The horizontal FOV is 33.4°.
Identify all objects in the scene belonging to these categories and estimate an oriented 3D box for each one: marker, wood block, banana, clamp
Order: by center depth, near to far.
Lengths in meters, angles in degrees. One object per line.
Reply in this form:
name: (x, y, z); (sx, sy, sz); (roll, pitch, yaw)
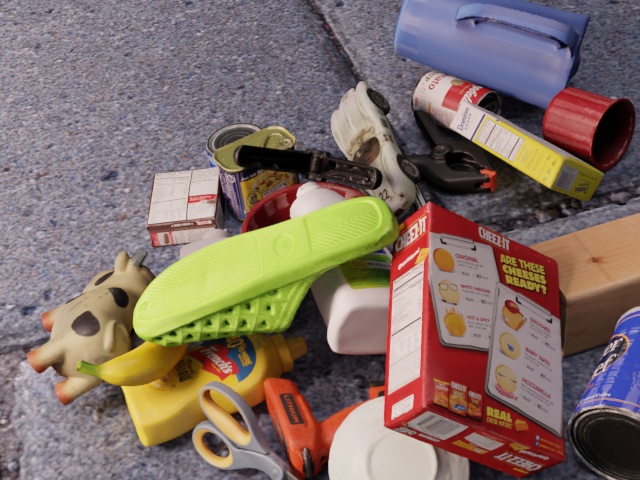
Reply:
banana: (-0.164, 0.095, 1.073); (0.069, 0.037, 0.197); (46, 32, -3)
wood block: (0.330, 0.035, 1.117); (0.206, 0.090, 0.091); (-16, 41, -9)
clamp: (-0.015, -0.088, 1.241); (0.164, 0.036, 0.210); (11, 6, -2)
marker: (0.112, -0.067, 1.308); (0.020, 0.020, 0.121); (-15, 56, -8)
clamp: (0.143, -0.097, 1.350); (0.120, 0.039, 0.172); (-43, 49, -14)

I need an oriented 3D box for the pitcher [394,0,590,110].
pitcher: (0.225, -0.268, 1.410); (0.243, 0.149, 0.144); (19, 39, 10)

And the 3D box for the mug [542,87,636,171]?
mug: (0.341, -0.142, 1.338); (0.117, 0.093, 0.082); (-2, 22, -45)

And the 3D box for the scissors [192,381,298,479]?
scissors: (-0.053, 0.222, 1.007); (0.202, 0.096, 0.016); (49, 38, 13)

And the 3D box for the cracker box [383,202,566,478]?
cracker box: (0.143, 0.093, 0.992); (0.164, 0.072, 0.213); (23, 52, -24)

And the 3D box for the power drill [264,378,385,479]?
power drill: (0.044, 0.150, 1.055); (0.187, 0.057, 0.184); (-16, 41, -9)

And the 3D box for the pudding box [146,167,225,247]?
pudding box: (-0.167, -0.043, 1.339); (0.090, 0.039, 0.113); (-7, 38, 4)

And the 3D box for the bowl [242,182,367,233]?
bowl: (-0.008, 0.002, 1.243); (0.162, 0.055, 0.162); (-5, 40, 4)

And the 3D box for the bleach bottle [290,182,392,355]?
bleach bottle: (0.020, 0.016, 1.120); (0.102, 0.068, 0.251); (2, 34, -24)

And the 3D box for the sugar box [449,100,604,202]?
sugar box: (0.250, -0.109, 1.306); (0.093, 0.048, 0.176); (14, 16, -45)

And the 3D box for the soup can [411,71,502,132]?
soup can: (0.181, -0.179, 1.417); (0.102, 0.068, 0.068); (27, 51, 36)

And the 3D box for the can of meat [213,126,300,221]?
can of meat: (-0.075, -0.082, 1.332); (0.102, 0.084, 0.057); (-27, 43, -21)

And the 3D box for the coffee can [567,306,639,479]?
coffee can: (0.301, 0.143, 0.984); (0.103, 0.103, 0.140); (16, 46, 27)

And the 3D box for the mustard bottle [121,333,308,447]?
mustard bottle: (-0.103, 0.140, 1.093); (0.191, 0.058, 0.096); (-19, 34, -13)

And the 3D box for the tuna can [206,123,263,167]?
tuna can: (-0.109, -0.120, 1.423); (0.086, 0.034, 0.086); (-5, 40, 4)
